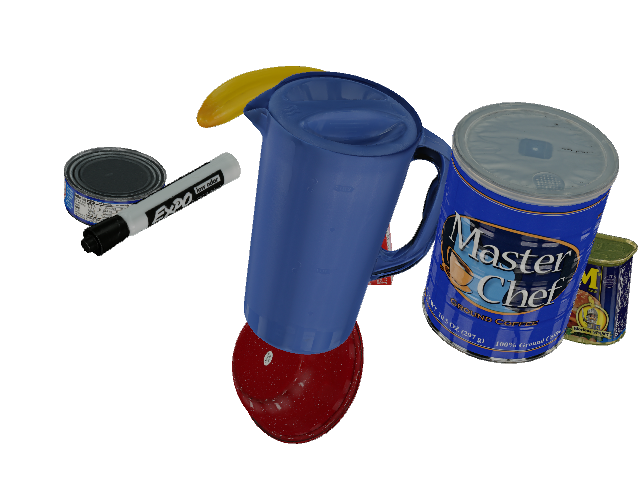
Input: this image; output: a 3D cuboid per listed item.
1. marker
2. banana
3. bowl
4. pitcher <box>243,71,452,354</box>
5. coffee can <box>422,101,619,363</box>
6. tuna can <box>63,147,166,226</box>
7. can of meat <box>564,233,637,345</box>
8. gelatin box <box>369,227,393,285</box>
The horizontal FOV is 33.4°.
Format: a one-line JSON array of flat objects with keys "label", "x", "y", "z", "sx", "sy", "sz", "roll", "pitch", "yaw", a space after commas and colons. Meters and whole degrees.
[{"label": "marker", "x": -0.100, "y": -0.023, "z": 0.673, "sx": 0.120, "sy": 0.020, "sz": 0.020, "roll": -33, "pitch": 21, "yaw": -35}, {"label": "banana", "x": -0.044, "y": -0.151, "z": 1.104, "sx": 0.197, "sy": 0.037, "sz": 0.070, "roll": -7, "pitch": 48, "yaw": -28}, {"label": "bowl", "x": -0.037, "y": 0.121, "z": 1.074, "sx": 0.162, "sy": 0.162, "sz": 0.055, "roll": 0, "pitch": -14, "yaw": 39}, {"label": "pitcher", "x": 0.010, "y": -0.015, "z": 0.952, "sx": 0.144, "sy": 0.243, "sz": 0.149, "roll": -19, "pitch": 47, "yaw": -35}, {"label": "coffee can", "x": 0.127, "y": -0.004, "z": 0.700, "sx": 0.102, "sy": 0.140, "sz": 0.103, "roll": 3, "pitch": 40, "yaw": -3}, {"label": "tuna can", "x": -0.175, "y": -0.044, "z": 0.910, "sx": 0.086, "sy": 0.034, "sz": 0.086, "roll": 7, "pitch": 33, "yaw": -5}, {"label": "can of meat", "x": 0.220, "y": 0.039, "z": 0.933, "sx": 0.102, "sy": 0.084, "sz": 0.057, "roll": 14, "pitch": 26, "yaw": 33}, {"label": "gelatin box", "x": 0.048, "y": 0.011, "z": 1.292, "sx": 0.073, "sy": 0.089, "sz": 0.030, "roll": 0, "pitch": 29, "yaw": 14}]
